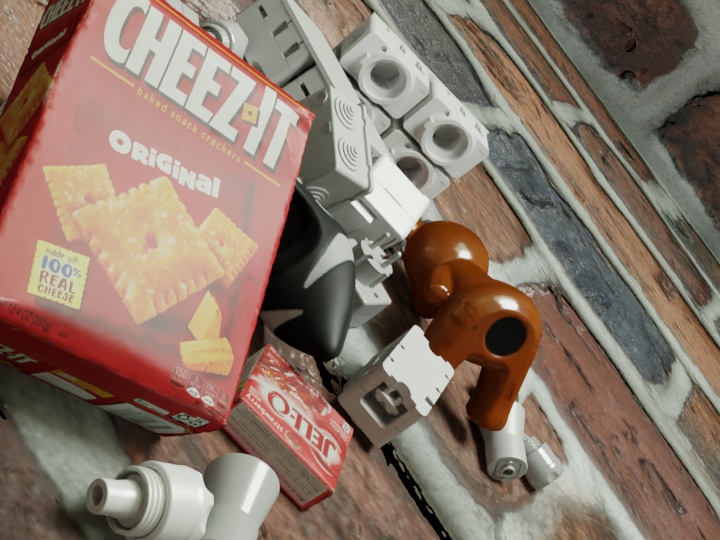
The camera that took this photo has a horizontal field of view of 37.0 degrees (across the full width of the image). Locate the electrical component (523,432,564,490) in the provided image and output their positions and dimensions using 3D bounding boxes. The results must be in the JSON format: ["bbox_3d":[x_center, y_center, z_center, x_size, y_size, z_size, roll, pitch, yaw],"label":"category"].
[{"bbox_3d":[0.156,0.167,0.981,0.061,0.035,0.035,54,23,10],"label":"electrical component"}]

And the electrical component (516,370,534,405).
[{"bbox_3d":[0.136,0.111,1.012,0.045,0.045,0.055,54,24,4],"label":"electrical component"}]

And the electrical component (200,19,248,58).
[{"bbox_3d":[-0.132,-0.204,0.967,0.043,0.043,0.062,54,25,4],"label":"electrical component"}]

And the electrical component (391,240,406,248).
[{"bbox_3d":[0.035,-0.038,1.049,0.035,0.035,0.061,50,26,-5],"label":"electrical component"}]

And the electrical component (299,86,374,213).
[{"bbox_3d":[-0.040,-0.095,0.898,0.048,0.100,0.099,28,48,-47],"label":"electrical component"}]

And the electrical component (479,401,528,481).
[{"bbox_3d":[0.126,0.151,0.942,0.044,0.044,0.065,38,31,-29],"label":"electrical component"}]

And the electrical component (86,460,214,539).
[{"bbox_3d":[-0.109,0.118,0.547,0.062,0.043,0.043,23,37,-47],"label":"electrical component"}]

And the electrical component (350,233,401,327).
[{"bbox_3d":[0.000,0.000,0.876,0.065,0.077,0.047,59,24,16],"label":"electrical component"}]

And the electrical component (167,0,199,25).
[{"bbox_3d":[-0.149,-0.180,0.897,0.077,0.047,0.065,34,29,-37],"label":"electrical component"}]

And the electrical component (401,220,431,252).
[{"bbox_3d":[0.083,0.000,1.074,0.077,0.043,0.079,41,26,-26],"label":"electrical component"}]

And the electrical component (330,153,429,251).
[{"bbox_3d":[0.001,-0.047,0.944,0.061,0.096,0.061,46,51,-14],"label":"electrical component"}]

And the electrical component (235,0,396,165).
[{"bbox_3d":[-0.044,-0.165,1.023,0.186,0.060,0.105,63,12,22],"label":"electrical component"}]

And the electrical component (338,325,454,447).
[{"bbox_3d":[0.026,0.089,0.819,0.050,0.056,0.089,51,26,-1],"label":"electrical component"}]

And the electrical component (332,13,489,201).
[{"bbox_3d":[0.039,-0.164,1.147,0.186,0.105,0.060,42,25,-23],"label":"electrical component"}]

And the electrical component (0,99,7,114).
[{"bbox_3d":[-0.189,-0.101,0.669,0.051,0.080,0.080,36,28,-22],"label":"electrical component"}]

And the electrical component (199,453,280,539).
[{"bbox_3d":[-0.072,0.139,0.592,0.044,0.044,0.065,44,29,-19],"label":"electrical component"}]
